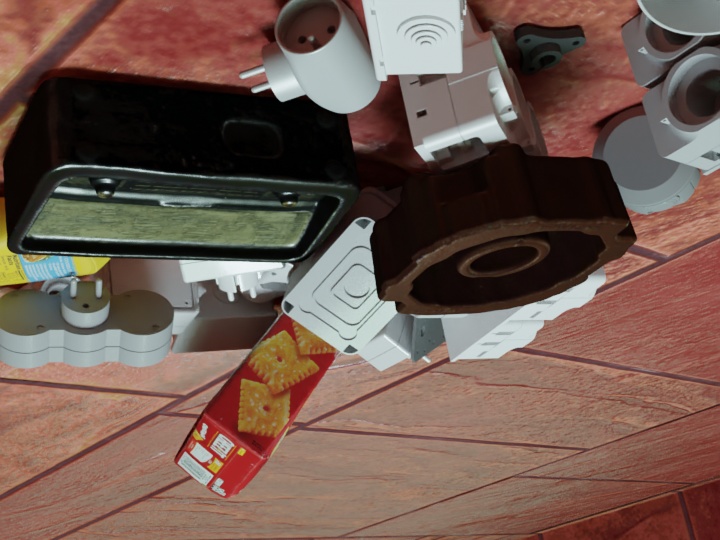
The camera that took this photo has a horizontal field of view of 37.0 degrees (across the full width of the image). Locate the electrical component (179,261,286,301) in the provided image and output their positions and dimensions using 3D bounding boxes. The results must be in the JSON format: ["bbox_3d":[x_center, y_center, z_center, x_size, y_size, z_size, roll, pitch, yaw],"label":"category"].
[{"bbox_3d":[-0.102,-0.007,0.882,0.083,0.047,0.075,-8,123,-1],"label":"electrical component"}]

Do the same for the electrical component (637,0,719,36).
[{"bbox_3d":[0.201,-0.187,0.611,0.099,0.064,0.099,-9,158,-4],"label":"electrical component"}]

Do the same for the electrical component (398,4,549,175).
[{"bbox_3d":[0.081,-0.101,0.730,0.062,0.089,0.150,-18,157,17],"label":"electrical component"}]

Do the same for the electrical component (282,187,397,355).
[{"bbox_3d":[0.000,0.000,0.846,0.078,0.057,0.113,35,118,-14],"label":"electrical component"}]

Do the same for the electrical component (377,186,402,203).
[{"bbox_3d":[0.025,-0.032,0.903,0.121,0.063,0.079,-17,157,15],"label":"electrical component"}]

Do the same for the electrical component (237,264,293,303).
[{"bbox_3d":[-0.089,-0.007,0.939,0.079,0.043,0.077,6,153,-34],"label":"electrical component"}]

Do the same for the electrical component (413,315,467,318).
[{"bbox_3d":[0.064,0.010,0.988,0.059,0.053,0.095,1,-169,-25],"label":"electrical component"}]

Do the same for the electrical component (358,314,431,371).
[{"bbox_3d":[0.046,0.064,1.081,0.076,0.083,0.047,39,135,-20],"label":"electrical component"}]

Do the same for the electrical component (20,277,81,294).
[{"bbox_3d":[-0.271,0.036,0.943,0.078,0.058,0.057,11,152,-41],"label":"electrical component"}]

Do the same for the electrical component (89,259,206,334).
[{"bbox_3d":[-0.183,0.021,0.938,0.096,0.061,0.061,2,155,-27],"label":"electrical component"}]

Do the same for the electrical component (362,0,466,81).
[{"bbox_3d":[0.030,-0.159,0.561,0.048,0.099,0.099,0,158,7],"label":"electrical component"}]

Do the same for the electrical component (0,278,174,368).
[{"bbox_3d":[-0.215,0.033,0.841,0.138,0.052,0.073,1,132,-16],"label":"electrical component"}]

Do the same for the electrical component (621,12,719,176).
[{"bbox_3d":[0.259,-0.152,0.664,0.060,0.105,0.186,9,151,-38],"label":"electrical component"}]

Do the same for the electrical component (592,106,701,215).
[{"bbox_3d":[0.228,-0.085,0.848,0.080,0.080,0.051,-20,161,21],"label":"electrical component"}]

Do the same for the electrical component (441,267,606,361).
[{"bbox_3d":[0.141,0.001,0.977,0.060,0.105,0.186,1,155,-25],"label":"electrical component"}]

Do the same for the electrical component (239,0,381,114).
[{"bbox_3d":[-0.036,-0.129,0.670,0.079,0.044,0.077,-16,157,13],"label":"electrical component"}]

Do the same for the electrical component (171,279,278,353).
[{"bbox_3d":[-0.133,0.040,1.023,0.100,0.048,0.099,-2,156,-20],"label":"electrical component"}]
